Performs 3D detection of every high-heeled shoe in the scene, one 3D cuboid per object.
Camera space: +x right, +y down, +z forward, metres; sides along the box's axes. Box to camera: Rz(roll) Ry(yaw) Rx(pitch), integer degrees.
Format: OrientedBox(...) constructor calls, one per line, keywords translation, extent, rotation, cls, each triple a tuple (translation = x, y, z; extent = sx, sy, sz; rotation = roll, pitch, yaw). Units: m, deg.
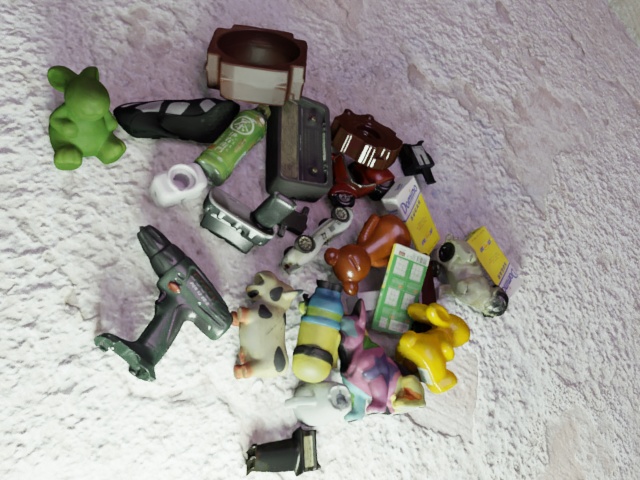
OrientedBox(translation=(-0.278, -0.248, 1.062), extent=(0.145, 0.086, 0.249), rotation=(25, 33, 17), cls="high-heeled shoe")

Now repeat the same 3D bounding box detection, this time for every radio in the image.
OrientedBox(translation=(-0.045, -0.199, 1.155), extent=(0.131, 0.073, 0.229), rotation=(11, 64, -26), cls="radio")

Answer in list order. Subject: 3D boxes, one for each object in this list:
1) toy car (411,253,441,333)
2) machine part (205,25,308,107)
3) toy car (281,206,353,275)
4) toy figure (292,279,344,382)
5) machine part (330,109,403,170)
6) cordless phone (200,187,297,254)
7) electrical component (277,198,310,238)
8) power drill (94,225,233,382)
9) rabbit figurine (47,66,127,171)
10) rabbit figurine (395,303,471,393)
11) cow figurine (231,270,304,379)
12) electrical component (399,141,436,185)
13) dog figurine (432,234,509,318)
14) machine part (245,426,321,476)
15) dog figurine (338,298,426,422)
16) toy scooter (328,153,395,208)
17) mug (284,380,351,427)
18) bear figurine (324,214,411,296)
OrientedBox(translation=(0.227, 0.129, 1.179), extent=(0.089, 0.053, 0.202), rotation=(-2, 77, -19), cls="toy car")
OrientedBox(translation=(-0.129, -0.363, 1.118), extent=(0.201, 0.087, 0.201), rotation=(5, 42, -5), cls="machine part")
OrientedBox(translation=(-0.002, -0.003, 1.094), extent=(0.056, 0.073, 0.202), rotation=(49, 54, 2), cls="toy car")
OrientedBox(translation=(-0.005, 0.159, 0.954), extent=(0.089, 0.082, 0.180), rotation=(35, 67, -65), cls="toy figure")
OrientedBox(translation=(0.104, -0.229, 1.220), extent=(0.179, 0.056, 0.179), rotation=(18, 34, -13), cls="machine part")
OrientedBox(translation=(-0.131, -0.058, 0.975), extent=(0.146, 0.184, 0.089), rotation=(34, 60, -14), cls="cordless phone")
OrientedBox(translation=(-0.055, -0.039, 1.110), extent=(0.063, 0.021, 0.094), rotation=(29, 57, -18), cls="electrical component")
OrientedBox(translation=(-0.271, 0.111, 0.889), extent=(0.232, 0.086, 0.207), rotation=(45, 47, -9), cls="power drill")
OrientedBox(translation=(-0.388, -0.218, 0.901), extent=(0.121, 0.170, 0.159), rotation=(-9, 75, -33), cls="rabbit figurine")
OrientedBox(translation=(0.232, 0.202, 1.094), extent=(0.173, 0.122, 0.162), rotation=(-27, 95, -29), cls="rabbit figurine")
OrientedBox(translation=(-0.094, 0.149, 0.967), extent=(0.127, 0.085, 0.195), rotation=(5, 69, -29), cls="cow figurine")
OrientedBox(translation=(0.245, -0.185, 1.336), extent=(0.075, 0.048, 0.119), rotation=(-18, 80, -35), cls="electrical component")
OrientedBox(translation=(0.361, 0.085, 1.259), extent=(0.190, 0.121, 0.172), rotation=(17, 76, -33), cls="dog figurine")
OrientedBox(translation=(-0.062, 0.366, 0.920), extent=(0.139, 0.039, 0.084), rotation=(3, 76, -32), cls="machine part")
OrientedBox(translation=(0.099, 0.226, 1.035), extent=(0.191, 0.108, 0.219), rotation=(2, 66, -29), cls="dog figurine")
OrientedBox(translation=(0.081, -0.145, 1.208), extent=(0.184, 0.075, 0.135), rotation=(-19, 77, -31), cls="toy scooter")
OrientedBox(translation=(-0.001, 0.282, 0.949), extent=(0.109, 0.107, 0.081), rotation=(15, 61, -27), cls="mug")
OrientedBox(translation=(0.096, 0.031, 1.130), extent=(0.196, 0.132, 0.120), rotation=(-36, 88, -19), cls="bear figurine")
